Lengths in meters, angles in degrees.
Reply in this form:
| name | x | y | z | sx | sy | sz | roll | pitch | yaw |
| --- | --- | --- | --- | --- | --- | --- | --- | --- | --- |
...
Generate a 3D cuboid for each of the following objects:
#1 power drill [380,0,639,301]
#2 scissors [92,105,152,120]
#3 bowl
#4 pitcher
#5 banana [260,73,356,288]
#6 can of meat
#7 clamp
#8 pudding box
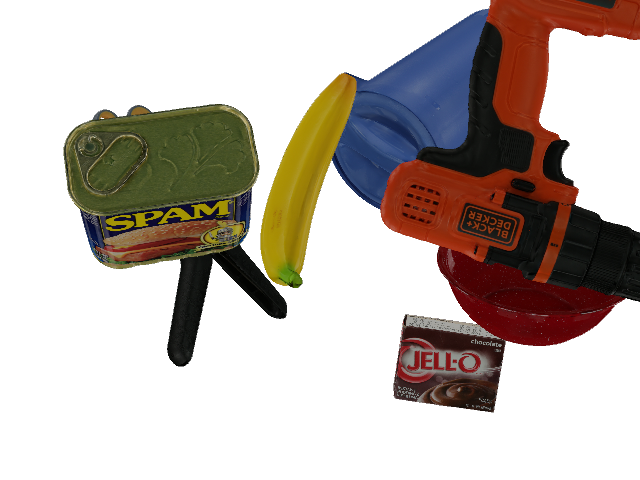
| name | x | y | z | sx | sy | sz | roll | pitch | yaw |
| --- | --- | --- | --- | --- | --- | --- | --- | --- | --- |
| power drill | 0.145 | -0.068 | 0.642 | 0.184 | 0.188 | 0.057 | 17 | 6 | 5 |
| scissors | -0.184 | -0.071 | 1.216 | 0.016 | 0.201 | 0.096 | -21 | 21 | 42 |
| bowl | 0.175 | 0.040 | 0.889 | 0.162 | 0.055 | 0.162 | 1 | 29 | -1 |
| pitcher | 0.132 | -0.131 | 1.076 | 0.145 | 0.149 | 0.242 | 21 | 44 | 31 |
| banana | -0.011 | -0.040 | 0.838 | 0.037 | 0.197 | 0.070 | 32 | -33 | -32 |
| can of meat | -0.088 | -0.027 | 0.605 | 0.102 | 0.057 | 0.084 | -9 | -22 | -9 |
| clamp | -0.102 | 0.004 | 1.036 | 0.036 | 0.210 | 0.164 | -9 | 1 | 37 |
| pudding box | 0.141 | 0.133 | 1.165 | 0.113 | 0.090 | 0.039 | 7 | 23 | 3 |
